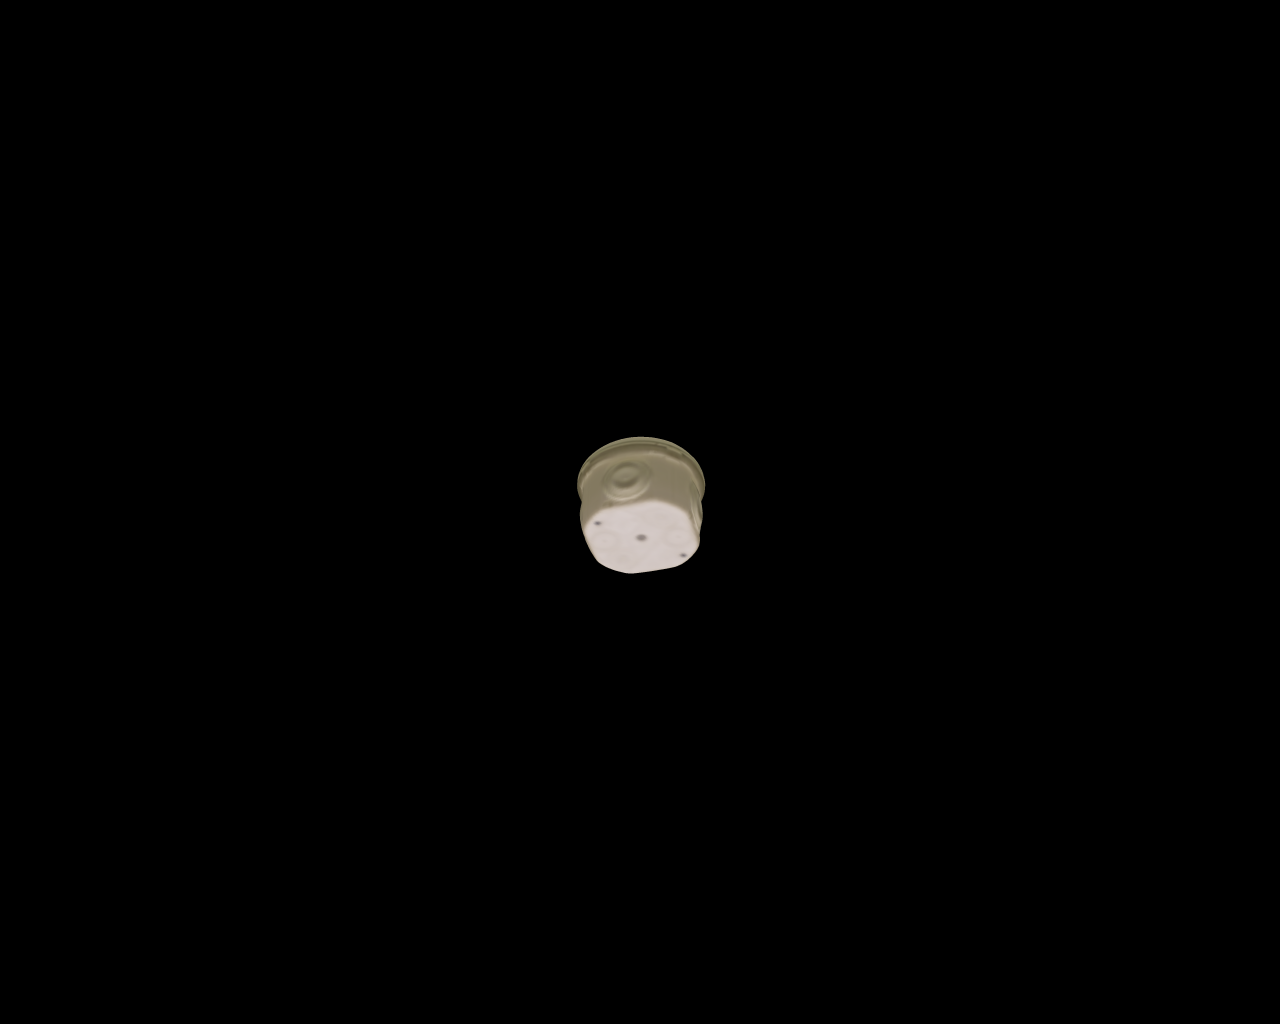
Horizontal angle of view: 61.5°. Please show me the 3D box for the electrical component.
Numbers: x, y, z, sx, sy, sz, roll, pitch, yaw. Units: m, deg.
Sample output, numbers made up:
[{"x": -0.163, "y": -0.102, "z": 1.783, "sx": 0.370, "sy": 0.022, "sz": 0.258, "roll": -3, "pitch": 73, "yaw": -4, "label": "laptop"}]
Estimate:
[{"x": 0.001, "y": -0.003, "z": 0.650, "sx": 0.080, "sy": 0.051, "sz": 0.080, "roll": 0, "pitch": -42, "yaw": 0, "label": "electrical component"}]
